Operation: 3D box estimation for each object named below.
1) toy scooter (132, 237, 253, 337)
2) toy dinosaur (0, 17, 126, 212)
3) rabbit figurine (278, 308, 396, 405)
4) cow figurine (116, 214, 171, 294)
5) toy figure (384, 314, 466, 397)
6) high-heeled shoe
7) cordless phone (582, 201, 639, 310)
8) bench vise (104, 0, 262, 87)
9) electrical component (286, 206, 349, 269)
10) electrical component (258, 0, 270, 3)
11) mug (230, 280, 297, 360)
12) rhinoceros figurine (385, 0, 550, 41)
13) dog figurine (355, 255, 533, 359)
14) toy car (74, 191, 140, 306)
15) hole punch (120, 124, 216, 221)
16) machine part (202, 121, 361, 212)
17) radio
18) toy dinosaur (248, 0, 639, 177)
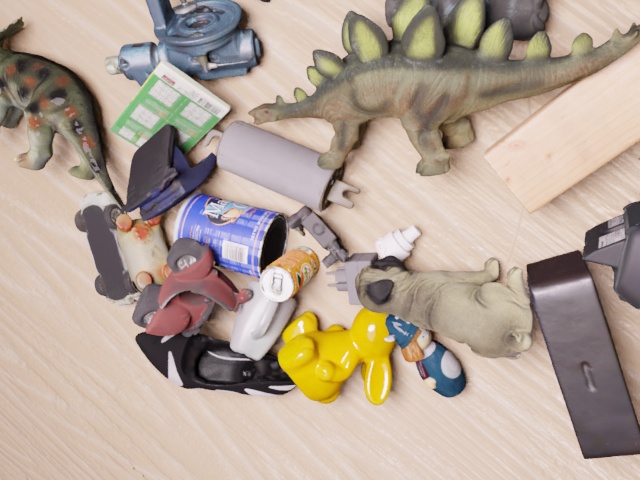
[{"bbox_3d":[-0.180,0.084,0.778,0.135,0.075,0.184,26,122,-24],"label":"toy scooter"},{"bbox_3d":[-0.439,-0.221,0.854,0.405,0.131,0.192,29,113,4],"label":"toy dinosaur"},{"bbox_3d":[0.045,0.164,0.786,0.173,0.122,0.162,-35,94,6],"label":"rabbit figurine"},{"bbox_3d":[-0.273,0.058,0.874,0.195,0.085,0.127,69,156,6],"label":"cow figurine"},{"bbox_3d":[0.149,0.157,0.757,0.058,0.064,0.154,-33,111,20],"label":"toy figure"},{"bbox_3d":[-0.148,0.187,0.826,0.248,0.086,0.145,29,148,-36],"label":"high-heeled shoe"},{"bbox_3d":[0.390,0.053,0.607,0.089,0.146,0.184,-37,88,32],"label":"cordless phone"},{"bbox_3d":[-0.200,-0.295,0.715,0.224,0.129,0.240,3,139,12],"label":"bench vise"},{"bbox_3d":[-0.003,-0.003,0.779,0.045,0.078,0.102,-42,90,4],"label":"electrical component"},{"bbox_3d":[-0.078,-0.358,0.717,0.119,0.048,0.074,31,113,11],"label":"electrical component"},{"bbox_3d":[-0.087,0.124,0.802,0.081,0.109,0.107,27,77,-14],"label":"mug"},{"bbox_3d":[0.173,-0.280,0.639,0.191,0.073,0.112,10,118,15],"label":"rhinoceros figurine"},{"bbox_3d":[0.147,0.086,0.672,0.191,0.172,0.121,2,97,-8],"label":"dog figurine"},{"bbox_3d":[-0.356,0.017,0.918,0.074,0.056,0.201,-8,103,16],"label":"toy car"},{"bbox_3d":[-0.221,-0.088,0.793,0.142,0.092,0.116,-24,52,33],"label":"hole punch"},{"bbox_3d":[-0.056,-0.106,0.763,0.243,0.079,0.079,24,112,14],"label":"machine part"},{"bbox_3d":[0.323,0.134,0.663,0.073,0.131,0.229,-16,98,23],"label":"radio"},{"bbox_3d":[0.122,-0.179,0.624,0.472,0.105,0.198,0,130,21],"label":"toy dinosaur"}]
